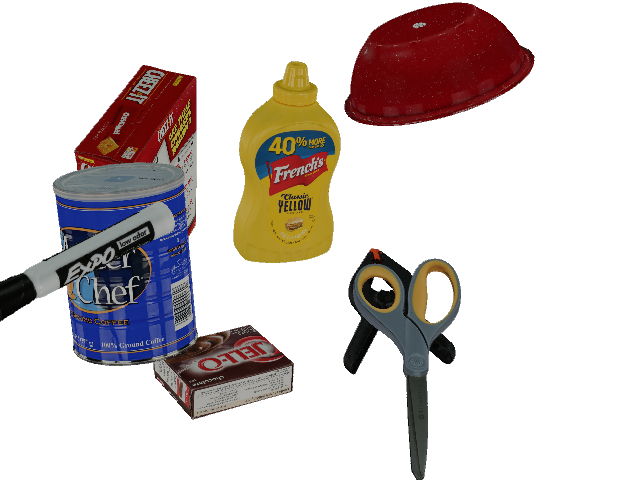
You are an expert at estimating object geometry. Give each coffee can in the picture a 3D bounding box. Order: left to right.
[{"bbox_3d":[-0.155,0.016,0.859,0.103,0.140,0.103,-3,17,1],"label":"coffee can"}]

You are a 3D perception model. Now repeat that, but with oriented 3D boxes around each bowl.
[{"bbox_3d":[0.090,-0.153,0.877,0.162,0.055,0.162,-16,25,7],"label":"bowl"}]

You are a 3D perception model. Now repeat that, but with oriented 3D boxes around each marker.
[{"bbox_3d":[-0.132,0.011,0.581,0.120,0.020,0.020,-31,19,-36],"label":"marker"}]

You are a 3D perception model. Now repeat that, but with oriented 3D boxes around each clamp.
[{"bbox_3d":[0.085,0.079,1.186,0.120,0.171,0.039,5,-43,-5],"label":"clamp"}]

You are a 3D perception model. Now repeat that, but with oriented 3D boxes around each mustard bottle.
[{"bbox_3d":[-0.029,-0.075,1.008,0.096,0.192,0.058,-5,28,-20],"label":"mustard bottle"}]

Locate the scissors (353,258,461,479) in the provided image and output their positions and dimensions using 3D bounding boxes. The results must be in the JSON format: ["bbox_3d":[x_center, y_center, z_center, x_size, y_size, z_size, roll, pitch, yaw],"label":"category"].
[{"bbox_3d":[0.056,0.086,0.822,0.096,0.201,0.016,14,-41,10],"label":"scissors"}]

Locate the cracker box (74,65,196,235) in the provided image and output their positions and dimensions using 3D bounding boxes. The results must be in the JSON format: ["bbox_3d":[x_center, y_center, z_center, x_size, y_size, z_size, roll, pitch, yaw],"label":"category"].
[{"bbox_3d":[-0.191,-0.052,1.135,0.072,0.214,0.164,14,44,10],"label":"cracker box"}]

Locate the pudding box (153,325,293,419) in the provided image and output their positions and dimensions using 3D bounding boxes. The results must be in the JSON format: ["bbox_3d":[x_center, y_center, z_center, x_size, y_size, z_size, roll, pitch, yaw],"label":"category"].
[{"bbox_3d":[-0.095,0.127,1.045,0.113,0.039,0.090,-14,27,-29],"label":"pudding box"}]
